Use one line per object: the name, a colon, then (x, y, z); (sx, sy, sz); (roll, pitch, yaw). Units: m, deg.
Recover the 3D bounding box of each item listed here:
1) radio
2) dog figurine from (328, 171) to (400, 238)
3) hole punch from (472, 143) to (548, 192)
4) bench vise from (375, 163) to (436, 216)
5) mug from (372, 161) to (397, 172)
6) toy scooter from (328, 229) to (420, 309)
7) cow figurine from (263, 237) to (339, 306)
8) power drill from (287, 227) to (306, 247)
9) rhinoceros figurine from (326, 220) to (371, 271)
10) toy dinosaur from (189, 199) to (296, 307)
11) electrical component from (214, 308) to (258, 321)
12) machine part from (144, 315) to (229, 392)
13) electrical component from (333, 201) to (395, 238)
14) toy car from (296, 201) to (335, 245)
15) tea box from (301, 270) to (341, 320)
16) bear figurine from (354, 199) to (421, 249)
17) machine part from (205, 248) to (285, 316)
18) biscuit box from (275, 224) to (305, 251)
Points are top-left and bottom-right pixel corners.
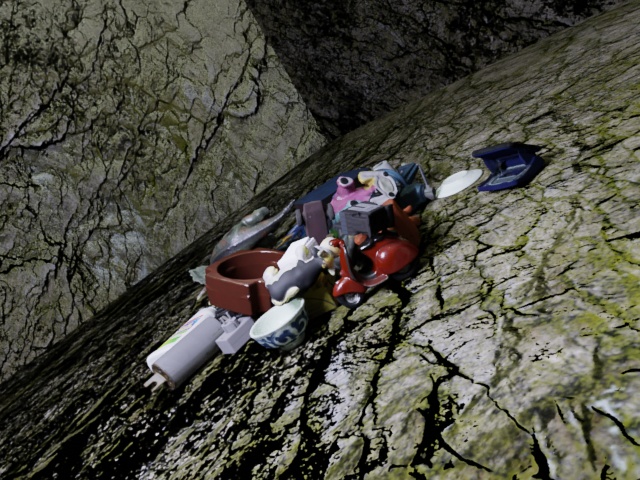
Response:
radio: (0.044, -0.123, 1.521); (0.229, 0.073, 0.131); (-35, 20, -35)
dog figurine: (0.082, -0.060, 1.315); (0.191, 0.108, 0.219); (-13, -28, -22)
hole punch: (0.399, -0.153, 1.134); (0.116, 0.092, 0.142); (-6, -4, -30)
bench vise: (0.213, -0.145, 1.416); (0.224, 0.128, 0.241); (-17, 24, 38)
mug: (0.195, -0.170, 1.554); (0.081, 0.107, 0.109); (-29, 12, 19)
toy scooter: (0.090, 0.035, 1.011); (0.184, 0.135, 0.075); (-31, 12, 0)
cow figurine: (-0.027, 0.059, 1.039); (0.167, 0.068, 0.098); (-35, 22, 7)
power drill: (0.016, -0.029, 1.515); (0.232, 0.086, 0.207); (-16, 25, 46)
rhinoceros figurine: (0.079, 0.009, 1.183); (0.073, 0.112, 0.190); (-7, 15, 24)
toy dinosaur: (-0.222, 0.030, 1.427); (0.404, 0.131, 0.192); (-49, -2, 43)
electrical component: (-0.191, 0.159, 1.354); (0.134, 0.058, 0.115); (-29, 16, 14)
machine part: (-0.287, 0.251, 1.200); (0.079, 0.079, 0.243); (-16, 19, 49)
electrical component: (0.074, -0.041, 1.007); (0.075, 0.047, 0.119); (-23, 23, -34)
toy car: (-0.003, -0.004, 1.227); (0.089, 0.201, 0.053); (-11, 32, 0)
tea box: (-0.007, 0.096, 1.146); (0.098, 0.068, 0.170); (-27, 16, 21)
bear figurine: (0.147, -0.032, 1.139); (0.120, 0.132, 0.196); (-47, 16, 17)
machine part: (-0.151, 0.095, 1.263); (0.202, 0.087, 0.201); (11, 25, 32)
biscuit box: (-0.071, 0.005, 1.619); (0.063, 0.059, 0.203); (-24, 15, 30)
